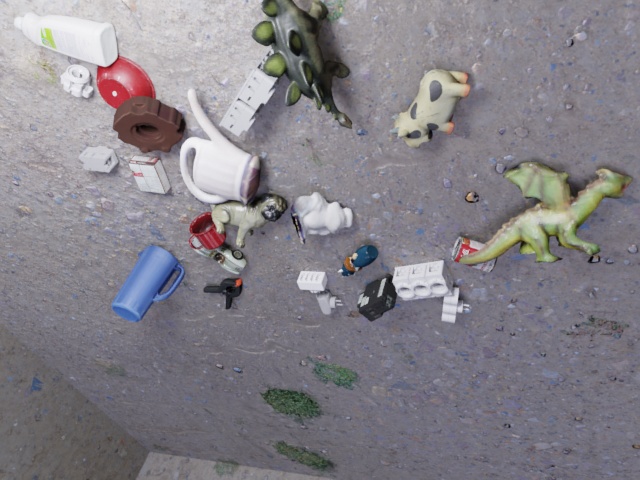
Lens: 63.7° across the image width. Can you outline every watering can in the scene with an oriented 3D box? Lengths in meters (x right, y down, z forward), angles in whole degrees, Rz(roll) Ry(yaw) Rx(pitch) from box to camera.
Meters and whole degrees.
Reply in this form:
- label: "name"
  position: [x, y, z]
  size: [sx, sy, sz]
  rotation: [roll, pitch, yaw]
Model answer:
- label: "watering can"
  position: [-0.258, -0.214, 1.339]
  size: [0.224, 0.106, 0.339]
  rotation: [18, 135, 3]

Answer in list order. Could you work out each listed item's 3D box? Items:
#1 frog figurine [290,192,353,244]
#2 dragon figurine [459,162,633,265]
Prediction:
- label: "frog figurine"
  position: [0.004, -0.071, 1.402]
  size: [0.160, 0.125, 0.134]
  rotation: [-20, 123, -8]
- label: "dragon figurine"
  position: [0.498, -0.068, 1.195]
  size: [0.408, 0.124, 0.240]
  rotation: [-11, 107, 26]
